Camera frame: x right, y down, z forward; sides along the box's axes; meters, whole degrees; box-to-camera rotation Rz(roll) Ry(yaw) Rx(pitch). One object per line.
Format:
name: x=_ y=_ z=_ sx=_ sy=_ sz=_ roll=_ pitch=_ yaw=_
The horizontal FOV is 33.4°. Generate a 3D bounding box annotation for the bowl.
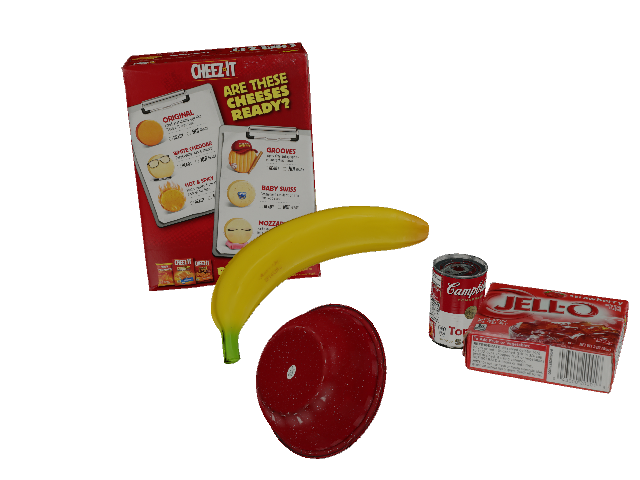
bowl: x=-0.013 y=0.137 z=1.080 sx=0.162 sy=0.162 sz=0.055 roll=0 pitch=-16 yaw=42

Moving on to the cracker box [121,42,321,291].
cracker box: x=-0.087 y=-0.068 z=0.988 sx=0.164 sy=0.214 sz=0.072 roll=-5 pitch=20 yaw=-4

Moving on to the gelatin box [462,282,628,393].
gelatin box: x=0.139 y=0.057 z=0.656 sx=0.089 sy=0.030 sz=0.073 roll=8 pitch=25 yaw=20

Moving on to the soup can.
soup can: x=0.171 y=0.076 z=1.336 sx=0.068 sy=0.102 sz=0.068 roll=1 pitch=23 yaw=-1

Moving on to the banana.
banana: x=-0.010 y=0.015 z=0.785 sx=0.197 sy=0.069 sz=0.037 roll=-32 pitch=-5 yaw=-25
